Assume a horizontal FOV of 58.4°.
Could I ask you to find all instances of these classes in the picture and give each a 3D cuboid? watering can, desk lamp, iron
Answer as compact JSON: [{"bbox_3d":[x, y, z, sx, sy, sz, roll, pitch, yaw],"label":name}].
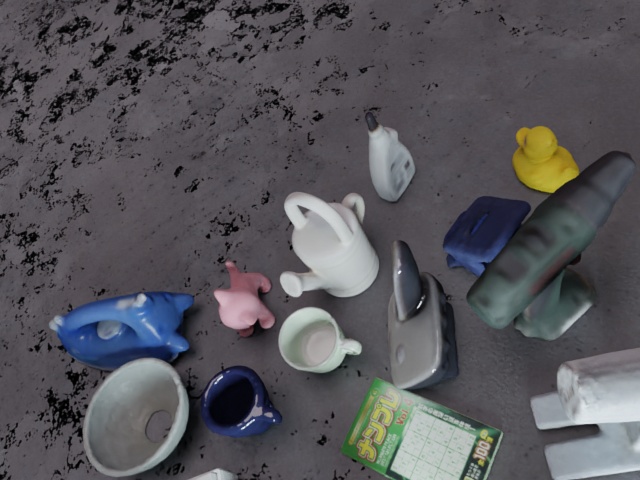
[{"bbox_3d":[0.009,0.003,0.811,0.100,0.195,0.173,-1,59,23],"label":"watering can"},{"bbox_3d":[0.318,0.161,0.565,0.203,0.214,0.118,-16,54,13],"label":"desk lamp"},{"bbox_3d":[-0.337,0.137,0.909,0.257,0.142,0.118,-13,55,16],"label":"iron"}]

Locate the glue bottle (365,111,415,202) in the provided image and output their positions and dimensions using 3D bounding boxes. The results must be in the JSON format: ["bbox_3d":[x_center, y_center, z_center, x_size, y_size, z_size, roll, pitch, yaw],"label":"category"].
[{"bbox_3d":[0.099,-0.135,0.873,0.037,0.174,0.078,24,71,33],"label":"glue bottle"}]

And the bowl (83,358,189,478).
[{"bbox_3d":[-0.254,0.262,0.836,0.167,0.075,0.167,-11,56,17],"label":"bowl"}]

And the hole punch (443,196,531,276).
[{"bbox_3d":[0.227,-0.008,0.789,0.100,0.091,0.109,30,75,35],"label":"hole punch"}]

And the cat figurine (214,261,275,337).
[{"bbox_3d":[-0.119,0.089,0.860,0.067,0.118,0.127,-22,53,9],"label":"cat figurine"}]

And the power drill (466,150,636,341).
[{"bbox_3d":[0.274,0.028,0.672,0.230,0.209,0.075,-42,53,-6],"label":"power drill"}]

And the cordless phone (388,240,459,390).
[{"bbox_3d":[0.111,0.095,0.714,0.094,0.186,0.147,-13,55,16],"label":"cordless phone"}]

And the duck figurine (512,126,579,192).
[{"bbox_3d":[0.323,-0.124,0.825,0.077,0.086,0.104,-40,53,-4],"label":"duck figurine"}]

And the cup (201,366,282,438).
[{"bbox_3d":[-0.089,0.230,0.772,0.117,0.095,0.092,10,64,28],"label":"cup"}]
